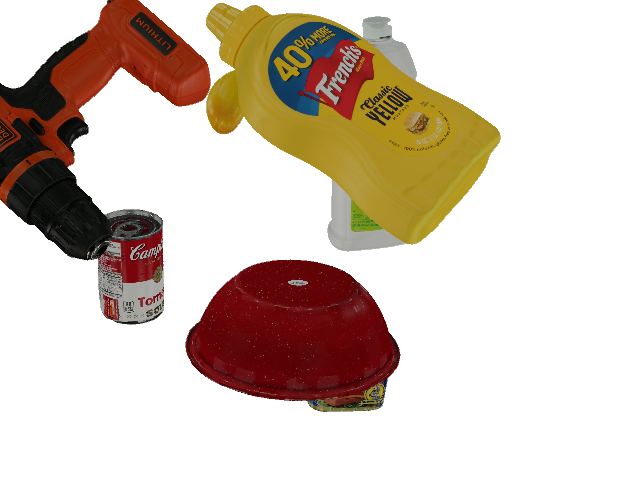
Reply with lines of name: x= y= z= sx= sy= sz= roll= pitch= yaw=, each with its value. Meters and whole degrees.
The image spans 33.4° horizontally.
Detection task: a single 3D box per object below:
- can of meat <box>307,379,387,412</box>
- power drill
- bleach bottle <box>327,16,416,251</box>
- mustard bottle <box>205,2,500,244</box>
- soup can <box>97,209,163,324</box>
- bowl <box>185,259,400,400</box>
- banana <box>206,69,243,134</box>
can of meat: x=0.034 y=0.161 z=1.308 sx=0.102 sy=0.084 sz=0.057 roll=2 pitch=24 yaw=-15
power drill: x=-0.175 y=-0.093 z=0.811 sx=0.187 sy=0.184 sz=0.057 roll=-40 pitch=-13 yaw=-27
bleach bottle: x=0.055 y=-0.116 z=1.165 sx=0.102 sy=0.251 sz=0.068 roll=-7 pitch=25 yaw=-9
mustard bottle: x=0.008 y=-0.085 z=0.649 sx=0.192 sy=0.096 sz=0.058 roll=37 pitch=-34 yaw=12
soup can: x=-0.197 y=0.028 z=1.109 sx=0.068 sy=0.102 sz=0.068 roll=2 pitch=26 yaw=-1
bowl: x=-0.019 y=0.056 z=0.792 sx=0.162 sy=0.055 sz=0.162 roll=3 pitch=21 yaw=-1
banana: x=-0.055 y=-0.129 z=0.962 sx=0.070 sy=0.037 sz=0.197 roll=37 pitch=24 yaw=18
